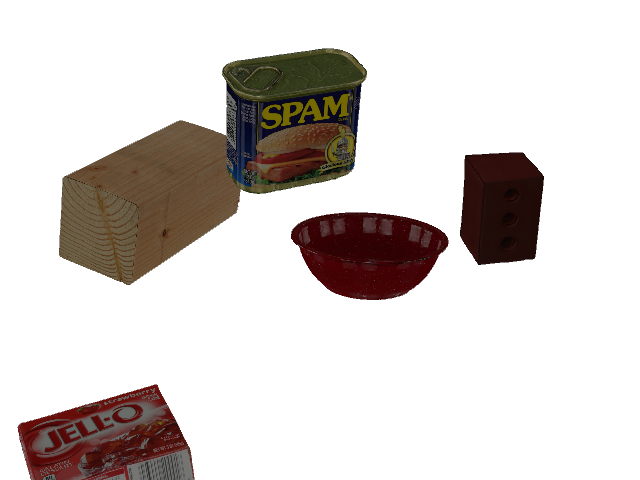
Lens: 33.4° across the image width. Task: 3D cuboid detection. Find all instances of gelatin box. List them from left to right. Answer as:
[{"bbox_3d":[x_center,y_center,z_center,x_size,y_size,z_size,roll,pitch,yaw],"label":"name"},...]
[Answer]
[{"bbox_3d":[-0.127,0.124,0.628,0.089,0.030,0.073,-14,27,-18],"label":"gelatin box"}]

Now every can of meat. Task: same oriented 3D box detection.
[{"bbox_3d":[-0.020,-0.088,0.788,0.102,0.084,0.057,-12,38,-21],"label":"can of meat"}]

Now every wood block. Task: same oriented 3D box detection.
[{"bbox_3d":[-0.169,-0.045,1.107,0.090,0.091,0.205,21,29,19],"label":"wood block"}]

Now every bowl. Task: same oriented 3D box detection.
[{"bbox_3d":[0.050,0.020,1.098,0.162,0.055,0.162,2,18,-1],"label":"bowl"}]

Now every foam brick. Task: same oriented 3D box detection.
[{"bbox_3d":[0.149,-0.028,0.886,0.053,0.078,0.051,-6,29,-9],"label":"foam brick"}]
